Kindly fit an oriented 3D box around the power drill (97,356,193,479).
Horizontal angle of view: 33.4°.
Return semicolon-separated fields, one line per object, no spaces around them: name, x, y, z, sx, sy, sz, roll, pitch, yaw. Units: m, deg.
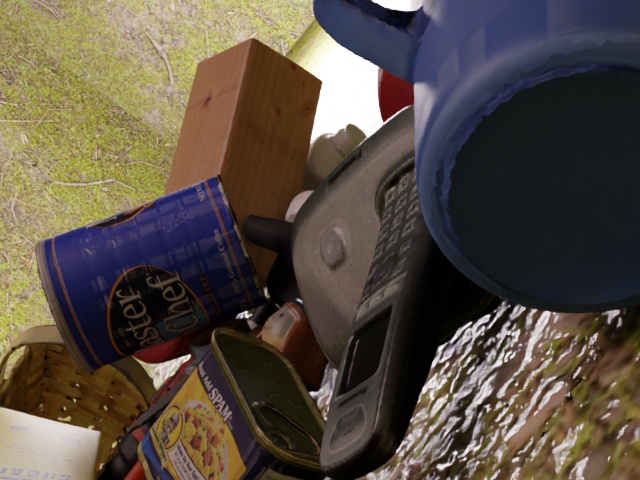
power drill;-0.112;0.157;0.777;0.184;0.057;0.188;-53;11;3

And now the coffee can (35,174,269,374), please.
coffee can;-0.120;0.024;0.773;0.140;0.103;0.103;-21;10;-4

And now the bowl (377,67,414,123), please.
bowl;0.087;-0.118;0.663;0.162;0.055;0.162;-44;-7;-7

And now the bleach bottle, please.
bleach bottle;-0.044;-0.018;1.030;0.251;0.068;0.102;-43;20;33

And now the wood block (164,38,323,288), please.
wood block;-0.075;-0.064;0.964;0.091;0.090;0.206;-13;58;47

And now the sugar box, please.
sugar box;-0.214;0.180;0.784;0.176;0.093;0.048;-136;62;-77

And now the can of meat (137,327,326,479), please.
can of meat;-0.045;0.111;0.560;0.084;0.057;0.102;-53;39;16

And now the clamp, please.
clamp;-0.005;0.001;0.801;0.165;0.036;0.210;-32;26;26

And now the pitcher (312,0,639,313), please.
pitcher;0.086;-0.085;0.432;0.149;0.145;0.242;-28;27;25

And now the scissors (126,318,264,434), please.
scissors;-0.058;0.082;0.702;0.096;0.016;0.201;-11;10;5

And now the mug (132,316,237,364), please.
mug;-0.136;0.058;0.997;0.081;0.093;0.117;-14;-61;-60

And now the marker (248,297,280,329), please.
marker;-0.072;0.097;0.893;0.121;0.020;0.020;-56;11;-11
